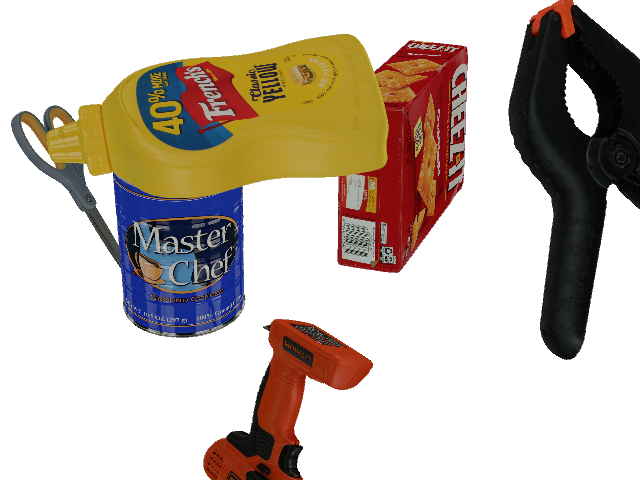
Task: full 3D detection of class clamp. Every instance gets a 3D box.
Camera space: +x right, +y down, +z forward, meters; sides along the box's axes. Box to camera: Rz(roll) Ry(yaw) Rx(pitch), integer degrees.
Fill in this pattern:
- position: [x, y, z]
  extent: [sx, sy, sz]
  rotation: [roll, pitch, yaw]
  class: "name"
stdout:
- position: [0.133, -0.029, 0.525]
  extent: [0.120, 0.171, 0.039]
  rotation: [-30, 2, -22]
  class: "clamp"

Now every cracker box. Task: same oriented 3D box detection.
- position: [0.085, -0.087, 1.041]
  extent: [0.072, 0.164, 0.213]
  rotation: [10, 28, 21]
  class: "cracker box"

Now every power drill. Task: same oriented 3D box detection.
- position: [-0.021, 0.179, 0.972]
  extent: [0.057, 0.188, 0.185]
  rotation: [14, 12, -46]
  class: "power drill"

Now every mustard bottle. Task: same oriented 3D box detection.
- position: [-0.062, -0.069, 0.624]
  extent: [0.191, 0.096, 0.058]
  rotation: [-10, -40, -7]
  class: "mustard bottle"

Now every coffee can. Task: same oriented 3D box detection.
- position: [-0.112, -0.008, 0.859]
  extent: [0.103, 0.140, 0.103]
  rotation: [1, 32, -1]
  class: "coffee can"

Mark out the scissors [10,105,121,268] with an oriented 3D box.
- position: [-0.238, -0.057, 1.091]
  extent: [0.016, 0.201, 0.096]
  rotation: [-24, 26, 27]
  class: "scissors"
